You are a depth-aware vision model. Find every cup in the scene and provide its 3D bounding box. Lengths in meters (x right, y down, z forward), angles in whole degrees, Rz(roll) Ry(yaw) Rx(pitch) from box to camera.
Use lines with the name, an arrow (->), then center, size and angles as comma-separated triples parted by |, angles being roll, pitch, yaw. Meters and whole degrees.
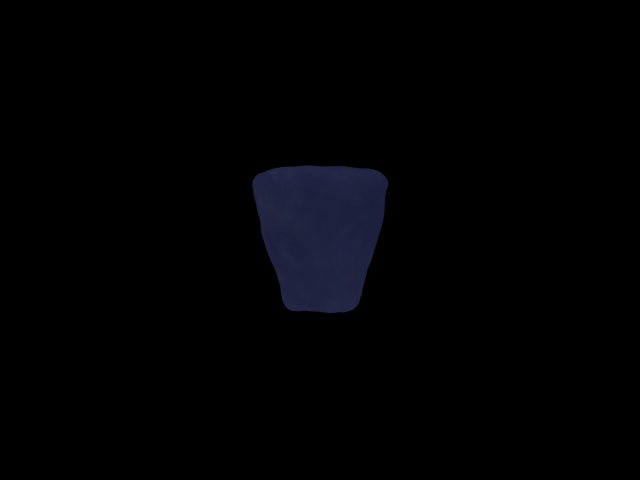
cup -> 0.004, 0.001, 0.400 | 0.091, 0.095, 0.118 | 0, 0, 16
